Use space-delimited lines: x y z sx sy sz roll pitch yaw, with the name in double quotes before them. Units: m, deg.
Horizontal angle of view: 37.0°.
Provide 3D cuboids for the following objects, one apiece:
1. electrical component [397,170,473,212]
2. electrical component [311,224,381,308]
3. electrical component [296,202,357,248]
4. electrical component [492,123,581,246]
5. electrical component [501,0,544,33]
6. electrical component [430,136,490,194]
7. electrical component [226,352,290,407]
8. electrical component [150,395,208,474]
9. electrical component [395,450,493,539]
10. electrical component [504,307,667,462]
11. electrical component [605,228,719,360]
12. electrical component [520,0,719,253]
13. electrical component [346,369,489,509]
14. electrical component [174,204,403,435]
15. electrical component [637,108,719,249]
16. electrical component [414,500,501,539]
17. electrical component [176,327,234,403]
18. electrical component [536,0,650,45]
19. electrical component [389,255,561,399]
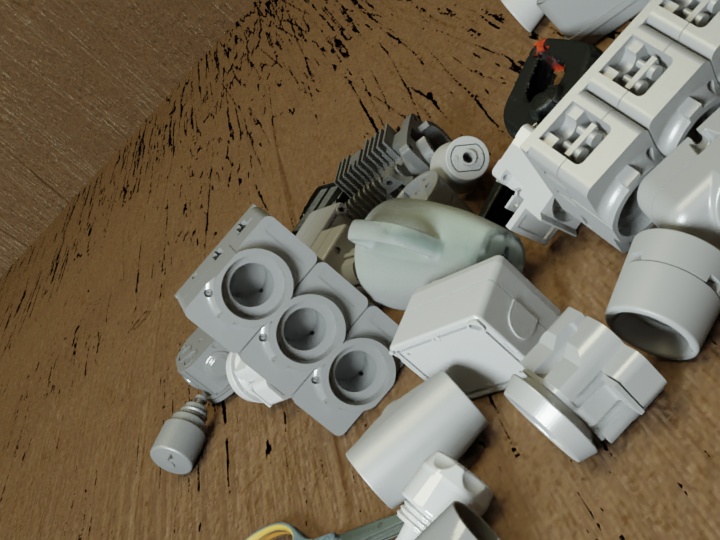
"electrical component" 0.057 -0.043 0.856 0.055 0.047 0.055 -41 22 20
"electrical component" 0.000 0.000 0.868 0.077 0.066 0.047 -13 40 57
"electrical component" -0.027 -0.012 0.948 0.061 0.062 0.096 -14 40 57
"electrical component" 0.126 -0.062 0.715 0.081 0.042 0.063 -56 46 15
"electrical component" 0.168 -0.260 1.019 0.055 0.045 0.045 -41 22 18
"electrical component" 0.082 -0.086 0.860 0.044 0.044 0.065 -50 1 -4
"electrical component" -0.074 0.078 0.892 0.057 0.058 0.078 -24 32 42
"electrical component" -0.157 0.145 0.961 0.040 0.040 0.078 -29 28 42
"electrical component" 0.040 0.134 0.587 0.062 0.043 0.043 -52 21 -7
"electrical component" 0.112 0.060 0.552 0.057 0.058 0.078 -47 21 -3
"electrical component" 0.157 0.014 0.549 0.055 0.055 0.047 -8 48 60
"electrical component" 0.178 -0.092 0.629 0.150 0.089 0.062 -48 55 2
"electrical component" 0.032 0.099 0.659 0.077 0.043 0.079 -41 7 -2
"electrical component" -0.044 0.037 0.771 0.089 0.150 0.062 -49 20 -2
"electrical component" 0.202 -0.047 0.565 0.095 0.054 0.059 -44 21 11
"electrical component" 0.039 0.165 0.531 0.077 0.043 0.079 -46 20 7
"electrical component" -0.131 0.080 1.010 0.080 0.051 0.080 -40 22 20
"electrical component" 0.210 -0.246 0.893 0.113 0.057 0.078 -33 26 36
"electrical component" 0.068 0.038 0.671 0.096 0.062 0.061 -25 31 47
